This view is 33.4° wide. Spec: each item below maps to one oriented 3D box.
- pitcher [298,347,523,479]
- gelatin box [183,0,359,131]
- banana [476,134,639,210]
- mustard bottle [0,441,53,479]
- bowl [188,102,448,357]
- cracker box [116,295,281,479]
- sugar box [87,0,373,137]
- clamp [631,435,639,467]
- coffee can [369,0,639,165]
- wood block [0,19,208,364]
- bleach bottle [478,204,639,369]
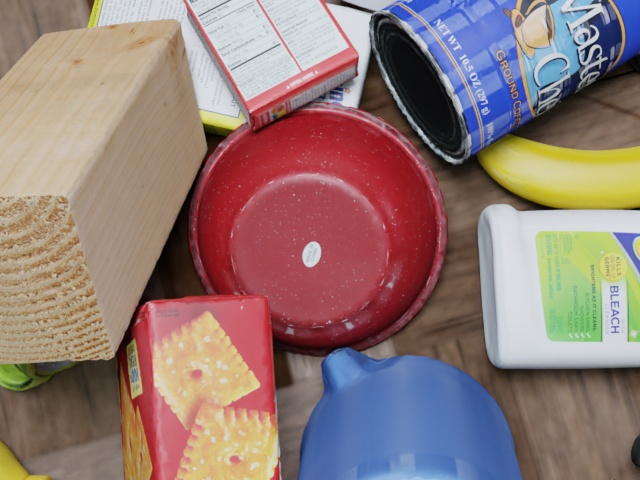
[{"bbox_3d":[0.053,0.150,0.545,0.149,0.243,0.145,14,93,3],"label":"pitcher"},{"bbox_3d":[-0.029,-0.120,0.633,0.073,0.030,0.089,-29,74,-7],"label":"gelatin box"},{"bbox_3d":[0.183,-0.052,0.662,0.198,0.037,0.069,2,85,3],"label":"banana"},{"bbox_3d":[-0.241,0.161,0.652,0.191,0.058,0.096,2,81,3],"label":"mustard bottle"},{"bbox_3d":[-0.004,0.001,0.634,0.162,0.055,0.162,1,103,5],"label":"bowl"},{"bbox_3d":[-0.071,0.142,0.587,0.072,0.164,0.214,-1,84,-16],"label":"cracker box"},{"bbox_3d":[-0.059,-0.113,0.677,0.176,0.048,0.093,14,86,0],"label":"sugar box"},{"bbox_3d":[0.265,0.100,0.613,0.120,0.039,0.171,27,105,-14],"label":"clamp"},{"bbox_3d":[0.115,-0.123,0.631,0.140,0.103,0.103,-31,84,-8],"label":"coffee can"},{"bbox_3d":[-0.131,-0.034,0.562,0.090,0.206,0.091,-4,122,11],"label":"wood block"},{"bbox_3d":[0.226,0.023,0.641,0.251,0.068,0.102,-3,86,0],"label":"bleach bottle"}]
